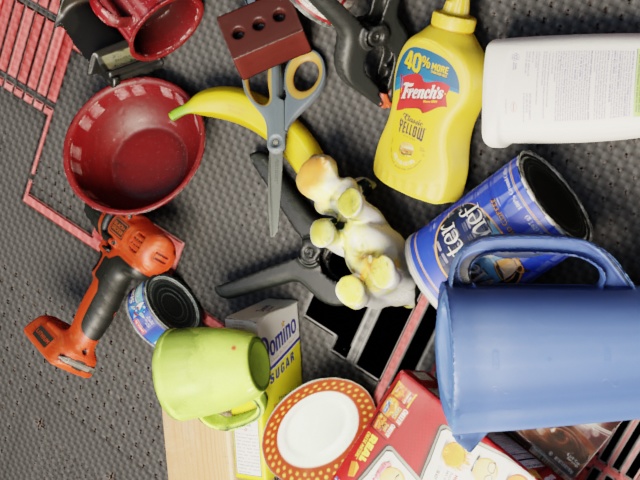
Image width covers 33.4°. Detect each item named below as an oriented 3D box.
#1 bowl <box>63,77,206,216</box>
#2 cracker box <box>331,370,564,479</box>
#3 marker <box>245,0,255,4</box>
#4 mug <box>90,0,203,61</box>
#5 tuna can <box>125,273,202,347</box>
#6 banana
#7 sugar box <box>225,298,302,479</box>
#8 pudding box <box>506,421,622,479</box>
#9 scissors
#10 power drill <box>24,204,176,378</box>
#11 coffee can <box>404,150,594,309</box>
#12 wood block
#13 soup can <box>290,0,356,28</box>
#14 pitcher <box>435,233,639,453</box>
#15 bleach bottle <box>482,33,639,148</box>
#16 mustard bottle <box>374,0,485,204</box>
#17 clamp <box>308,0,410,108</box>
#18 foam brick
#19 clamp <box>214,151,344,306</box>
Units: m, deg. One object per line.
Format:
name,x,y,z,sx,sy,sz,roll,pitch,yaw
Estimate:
bowl,-0.195,-0.094,1.164,0.162,0.055,0.162,-4,70,11
cracker box,0.123,0.246,0.981,0.214,0.072,0.164,37,103,29
marker,-0.072,-0.261,1.105,0.020,0.020,0.121,-10,95,30
mug,-0.192,-0.248,1.121,0.081,0.117,0.093,52,132,16
tuna can,-0.173,0.080,1.193,0.034,0.086,0.086,-37,82,28
banana,-0.058,-0.111,1.110,0.198,0.037,0.069,28,90,13
sugar box,-0.056,0.158,1.140,0.048,0.093,0.176,4,103,27
pudding box,0.216,0.156,0.994,0.113,0.039,0.090,41,76,14
scissors,-0.026,-0.109,1.073,0.096,0.016,0.202,-16,75,8
power drill,-0.252,0.044,1.185,0.185,0.057,0.187,32,92,52
coffee can,0.163,-0.001,0.980,0.140,0.102,0.103,-39,81,29
wood block,-0.112,0.225,1.187,0.091,0.090,0.206,2,101,28
soup can,0.020,-0.265,1.026,0.068,0.068,0.102,49,118,12
pitcher,0.220,0.086,0.909,0.243,0.145,0.149,-3,142,0
bleach bottle,0.269,-0.126,0.919,0.251,0.068,0.102,5,100,26
mustard bottle,0.110,-0.137,0.999,0.096,0.058,0.192,31,118,42
clamp,0.036,-0.199,1.001,0.039,0.120,0.171,-123,24,-54
foam brick,-0.056,-0.205,1.065,0.078,0.051,0.053,-23,73,4
clamp,-0.007,0.001,1.113,0.210,0.036,0.164,13,100,23
